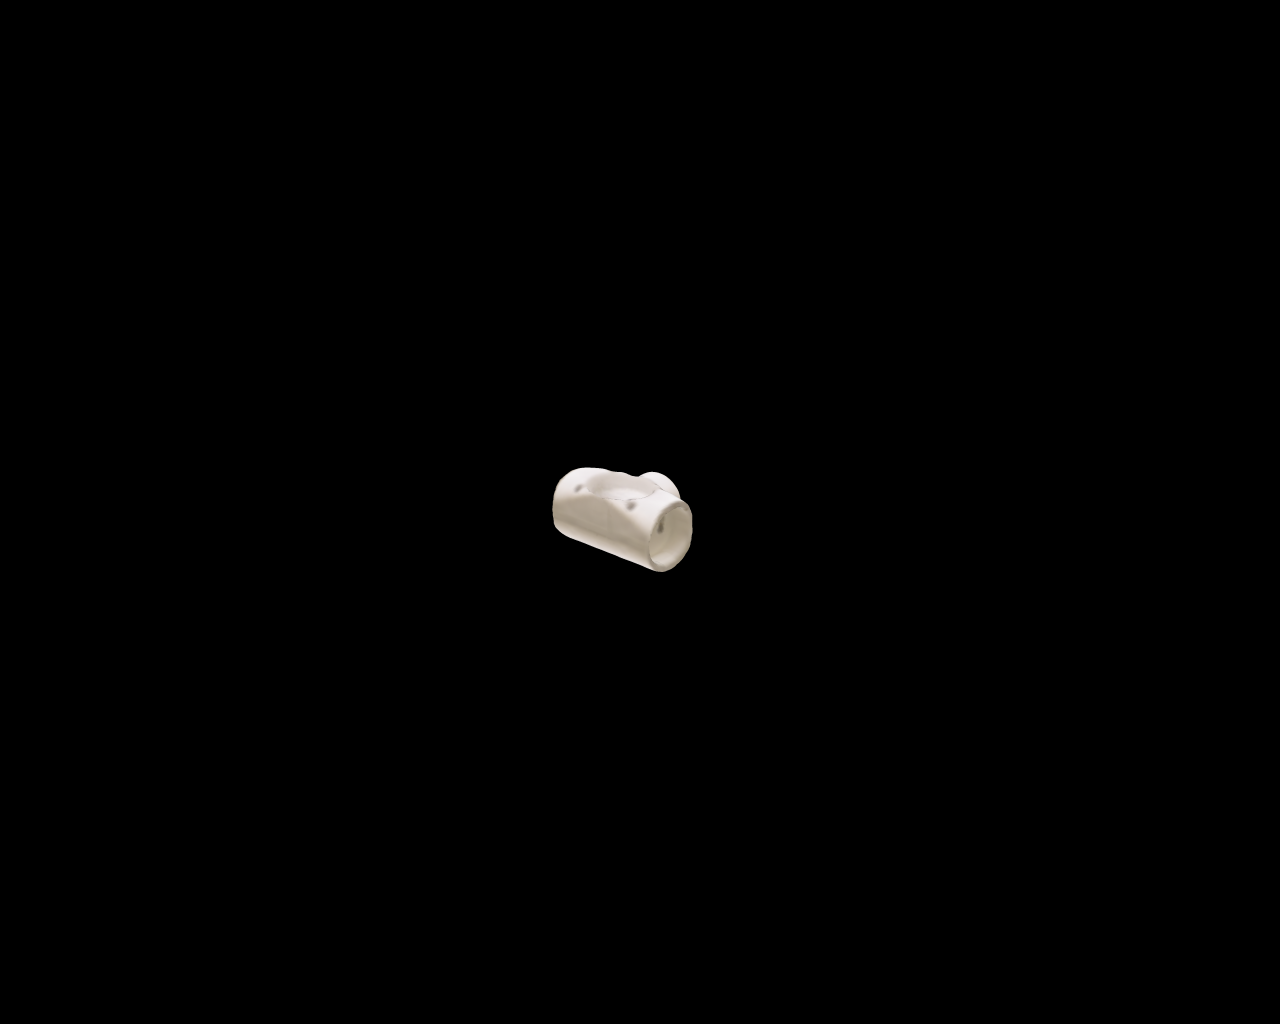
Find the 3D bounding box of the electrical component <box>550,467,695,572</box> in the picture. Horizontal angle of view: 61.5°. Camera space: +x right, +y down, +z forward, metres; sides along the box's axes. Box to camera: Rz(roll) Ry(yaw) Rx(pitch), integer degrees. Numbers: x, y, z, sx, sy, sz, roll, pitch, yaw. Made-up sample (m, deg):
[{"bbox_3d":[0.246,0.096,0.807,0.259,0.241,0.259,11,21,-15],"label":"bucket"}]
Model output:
[{"bbox_3d":[0.001,-0.003,0.650,0.077,0.044,0.079,20,32,36],"label":"electrical component"}]
